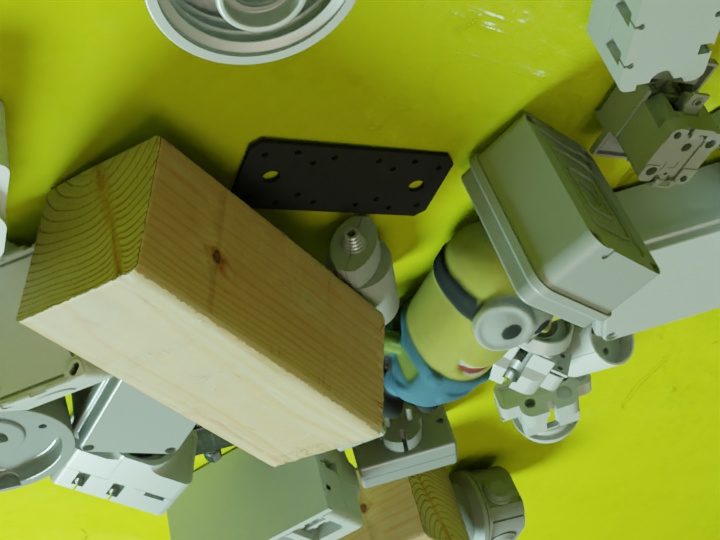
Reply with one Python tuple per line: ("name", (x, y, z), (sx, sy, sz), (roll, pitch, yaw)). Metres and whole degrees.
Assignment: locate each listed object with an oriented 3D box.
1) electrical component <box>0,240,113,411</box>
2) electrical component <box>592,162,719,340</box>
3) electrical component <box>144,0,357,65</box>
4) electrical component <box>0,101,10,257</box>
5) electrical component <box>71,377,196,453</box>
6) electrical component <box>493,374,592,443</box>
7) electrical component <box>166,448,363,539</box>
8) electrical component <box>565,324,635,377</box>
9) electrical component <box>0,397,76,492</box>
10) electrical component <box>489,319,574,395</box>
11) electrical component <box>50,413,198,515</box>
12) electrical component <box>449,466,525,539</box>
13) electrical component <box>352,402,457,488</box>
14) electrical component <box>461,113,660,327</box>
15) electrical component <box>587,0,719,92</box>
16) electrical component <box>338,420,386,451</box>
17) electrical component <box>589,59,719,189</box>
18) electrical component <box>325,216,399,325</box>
("electrical component", (-0.189, 0.028, 0.621), (0.062, 0.096, 0.061), (-21, 172, 4))
("electrical component", (0.212, -0.011, 0.760), (0.109, 0.056, 0.108), (-16, 145, -2))
("electrical component", (-0.048, -0.139, 0.472), (0.108, 0.060, 0.108), (-12, 144, -9))
("electrical component", (-0.208, -0.037, 0.546), (0.050, 0.055, 0.089), (0, 141, -24))
("electrical component", (-0.141, 0.071, 0.719), (0.078, 0.057, 0.113), (8, 137, -31))
("electrical component", (0.153, 0.109, 0.897), (0.078, 0.058, 0.057), (-18, 142, 0))
("electrical component", (-0.079, 0.195, 0.884), (0.150, 0.089, 0.062), (-31, 142, 18))
("electrical component", (0.171, 0.061, 0.841), (0.043, 0.043, 0.081), (4, 163, -27))
("electrical component", (-0.244, 0.094, 0.702), (0.108, 0.060, 0.108), (-12, 144, -8))
("electrical component", (0.124, 0.051, 0.800), (0.078, 0.058, 0.057), (23, 135, 0))
("electrical component", (-0.168, 0.132, 0.778), (0.089, 0.050, 0.055), (23, 130, -22))
("electrical component", (0.116, 0.227, 1.022), (0.051, 0.080, 0.080), (-8, 144, -23))
("electrical component", (0.033, 0.134, 0.887), (0.083, 0.047, 0.075), (-15, 144, -4))
("electrical component", (0.118, -0.029, 0.648), (0.078, 0.113, 0.057), (21, 126, -42))
("electrical component", (0.154, -0.146, 0.554), (0.050, 0.055, 0.089), (-11, 144, -9))
("electrical component", (-0.035, 0.094, 0.799), (0.074, 0.052, 0.138), (-21, 145, 5))
("electrical component", (0.178, -0.087, 0.638), (0.042, 0.063, 0.081), (3, 140, -25))
("electrical component", (0.000, 0.000, 0.696), (0.043, 0.043, 0.081), (-16, 145, -2))
